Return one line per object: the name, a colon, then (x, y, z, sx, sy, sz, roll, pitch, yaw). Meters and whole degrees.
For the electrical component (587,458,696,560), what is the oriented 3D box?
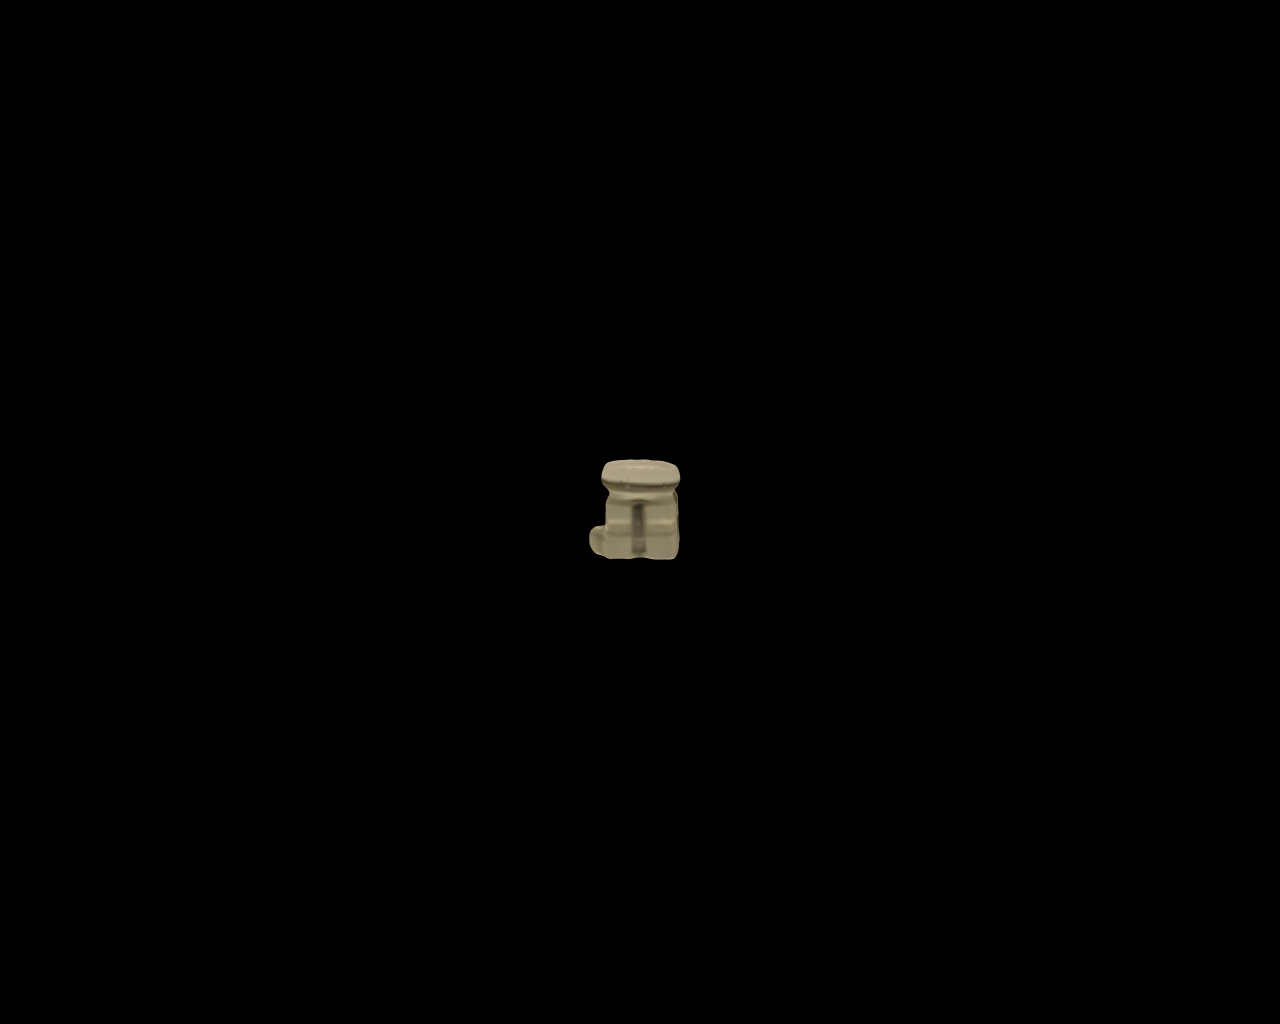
electrical component: (0.001, -0.003, 0.650, 0.066, 0.055, 0.048, 0, 12, 2)
